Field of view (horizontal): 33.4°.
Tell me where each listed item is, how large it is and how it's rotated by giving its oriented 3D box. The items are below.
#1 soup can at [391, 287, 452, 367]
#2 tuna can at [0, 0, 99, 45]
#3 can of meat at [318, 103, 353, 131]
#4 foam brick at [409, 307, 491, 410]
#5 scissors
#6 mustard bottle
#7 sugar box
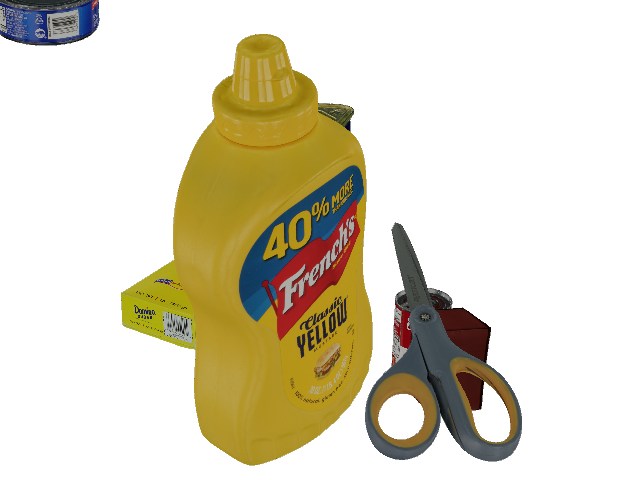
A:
[{"bbox_3d":[0.120,0.116,1.282,0.068,0.102,0.068,1,23,-1],"label":"soup can"},{"bbox_3d":[-0.218,-0.186,0.842,0.086,0.034,0.086,4,35,-3],"label":"tuna can"},{"bbox_3d":[-0.008,-0.056,0.865,0.057,0.084,0.102,4,26,16],"label":"can of meat"},{"bbox_3d":[0.109,0.103,0.924,0.051,0.078,0.053,-3,17,-20],"label":"foam brick"},{"bbox_3d":[0.050,0.061,0.651,0.096,0.016,0.202,-17,42,-15],"label":"scissors"},{"bbox_3d":[-0.018,0.002,0.455,0.058,0.192,0.096,27,47,33],"label":"mustard bottle"},{"bbox_3d":[-0.117,0.047,1.113,0.093,0.048,0.176,16,31,25],"label":"sugar box"}]
